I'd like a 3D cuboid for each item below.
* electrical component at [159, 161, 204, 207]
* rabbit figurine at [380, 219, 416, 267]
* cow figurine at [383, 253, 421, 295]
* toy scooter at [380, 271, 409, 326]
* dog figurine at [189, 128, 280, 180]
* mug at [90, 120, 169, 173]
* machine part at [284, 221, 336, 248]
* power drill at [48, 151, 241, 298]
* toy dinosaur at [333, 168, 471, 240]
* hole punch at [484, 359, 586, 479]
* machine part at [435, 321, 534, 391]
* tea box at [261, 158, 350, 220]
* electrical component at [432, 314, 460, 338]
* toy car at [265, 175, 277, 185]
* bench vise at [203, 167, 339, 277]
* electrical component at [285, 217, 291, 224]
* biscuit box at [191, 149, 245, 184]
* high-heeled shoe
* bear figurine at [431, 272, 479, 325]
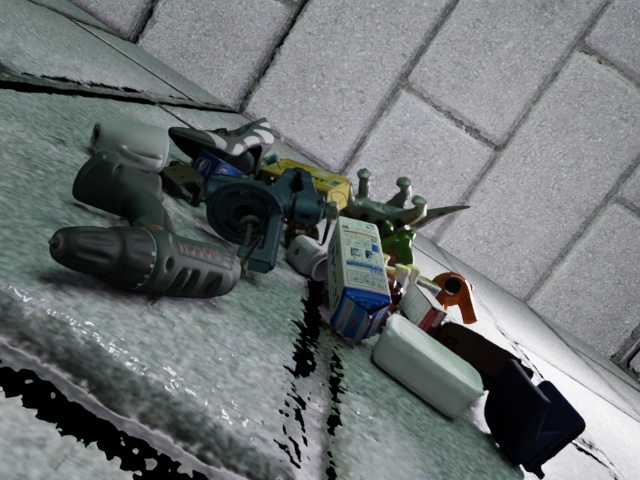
[{"bbox_3d":[-0.236,-0.097,0.929,0.102,0.045,0.078,36,36,22],"label":"electrical component"},{"bbox_3d":[0.150,0.033,1.260,0.121,0.159,0.170,23,-3,-7],"label":"rabbit figurine"},{"bbox_3d":[0.119,0.075,1.119,0.168,0.098,0.068,22,11,37],"label":"cow figurine"},{"bbox_3d":[0.090,0.093,0.976,0.135,0.075,0.184,31,16,-9],"label":"toy scooter"},{"bbox_3d":[-0.217,-0.190,1.212,0.219,0.191,0.108,-8,77,-39],"label":"dog figurine"},{"bbox_3d":[-0.307,-0.147,0.865,0.107,0.080,0.110,8,31,-40],"label":"mug"},{"bbox_3d":[-0.002,-0.003,1.097,0.079,0.079,0.243,38,13,21],"label":"machine part"},{"bbox_3d":[-0.204,-0.018,0.593,0.232,0.086,0.208,23,12,-49],"label":"power drill"},{"bbox_3d":[0.149,-0.062,1.342,0.405,0.192,0.131,19,45,13],"label":"toy dinosaur"},{"bbox_3d":[0.289,0.248,0.767,0.092,0.116,0.142,37,11,-23],"label":"hole punch"},{"bbox_3d":[0.269,0.206,0.910,0.179,0.056,0.179,33,-13,8],"label":"machine part"},{"bbox_3d":[-0.033,-0.112,1.148,0.170,0.068,0.098,22,32,27],"label":"tea box"},{"bbox_3d":[0.239,0.180,1.067,0.134,0.058,0.115,26,16,-37],"label":"electrical component"},{"bbox_3d":[-0.092,-0.061,0.996,0.089,0.053,0.202,35,37,3],"label":"toy car"},{"bbox_3d":[-0.081,-0.025,0.829,0.224,0.128,0.241,19,37,-10],"label":"bench vise"},{"bbox_3d":[-0.067,-0.077,1.232,0.048,0.075,0.119,34,7,1],"label":"electrical component"},{"bbox_3d":[-0.165,-0.106,1.048,0.063,0.059,0.202,34,4,31],"label":"biscuit box"},{"bbox_3d":[-0.186,-0.218,1.064,0.086,0.145,0.248,-11,-21,37],"label":"high-heeled shoe"},{"bbox_3d":[0.287,0.147,1.267,0.120,0.132,0.195,0,-19,-3],"label":"bear figurine"}]
